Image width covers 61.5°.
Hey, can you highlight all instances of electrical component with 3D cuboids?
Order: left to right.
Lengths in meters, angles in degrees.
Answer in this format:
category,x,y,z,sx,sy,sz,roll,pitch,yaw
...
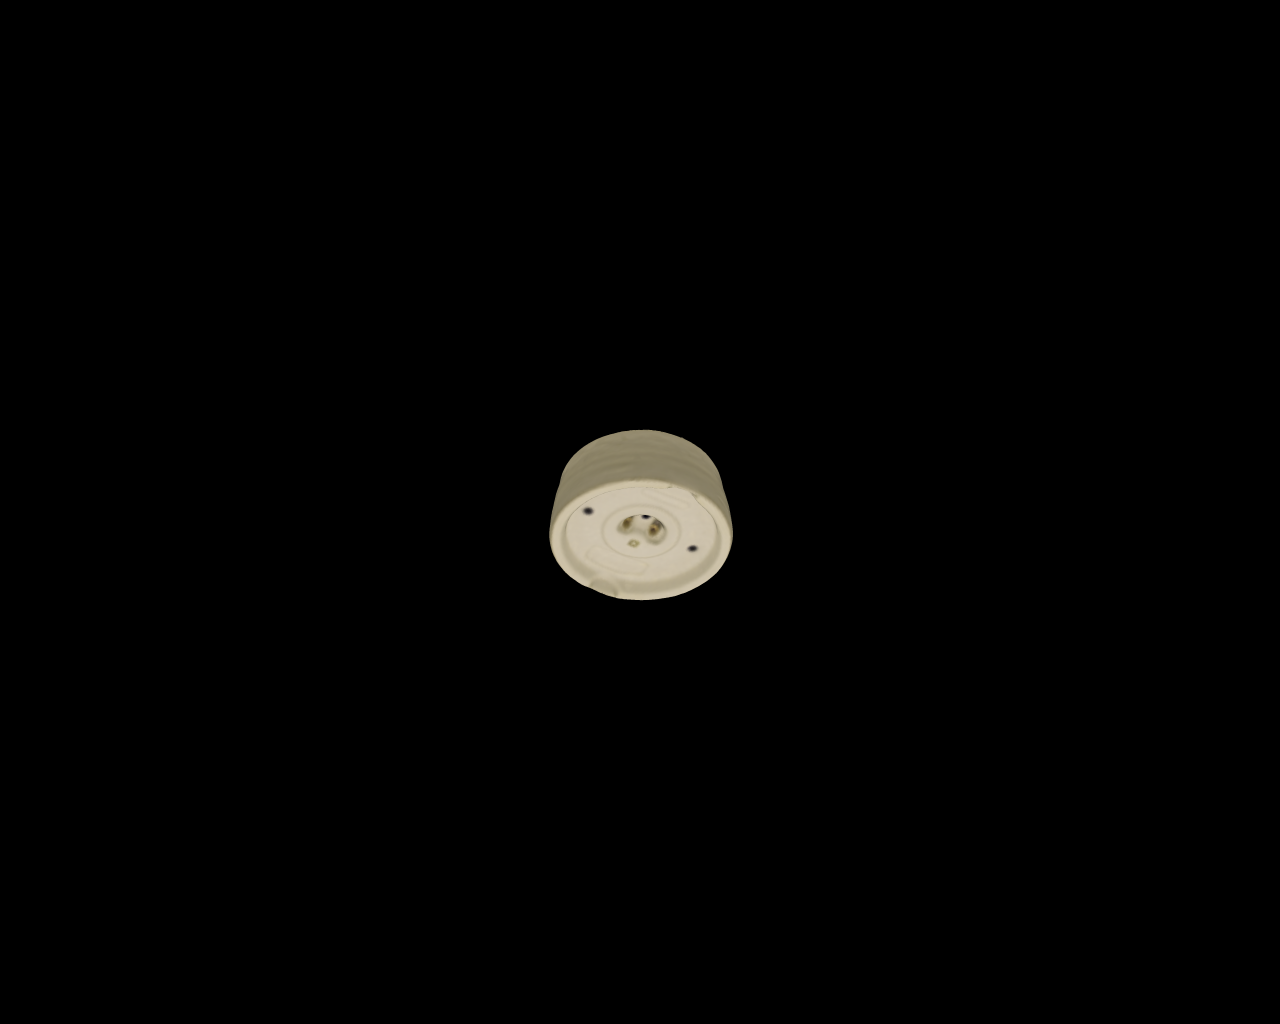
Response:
category,x,y,z,sx,sy,sz,roll,pitch,yaw
electrical component,0.001,-0.003,0.650,0.108,0.060,0.108,0,-43,0
